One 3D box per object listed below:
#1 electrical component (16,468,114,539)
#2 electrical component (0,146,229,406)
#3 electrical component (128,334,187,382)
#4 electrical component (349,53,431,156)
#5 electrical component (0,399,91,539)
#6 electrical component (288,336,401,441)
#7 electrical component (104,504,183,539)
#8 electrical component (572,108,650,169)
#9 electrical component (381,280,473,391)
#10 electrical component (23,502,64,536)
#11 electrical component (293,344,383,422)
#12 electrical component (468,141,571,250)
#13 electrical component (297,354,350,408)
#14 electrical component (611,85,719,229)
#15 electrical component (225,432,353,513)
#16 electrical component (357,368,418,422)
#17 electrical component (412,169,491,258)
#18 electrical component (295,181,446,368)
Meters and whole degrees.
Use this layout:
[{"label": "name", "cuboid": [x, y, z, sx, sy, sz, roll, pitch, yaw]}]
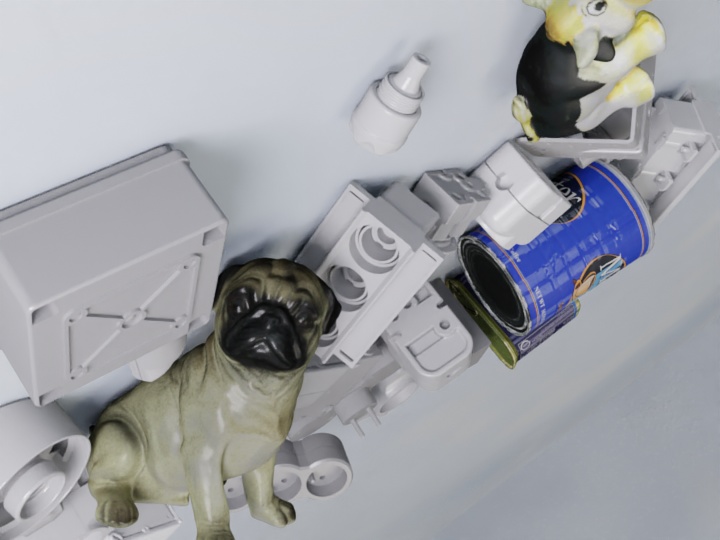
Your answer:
[{"label": "electrical component", "cuboid": [-0.223, 0.182, 0.789, 0.089, 0.055, 0.050, -27, 159, -27]}, {"label": "electrical component", "cuboid": [-0.129, 0.004, 0.543, 0.109, 0.056, 0.108, -27, 159, -27]}, {"label": "electrical component", "cuboid": [-0.126, 0.036, 0.642, 0.043, 0.043, 0.081, -31, 160, -18]}, {"label": "electrical component", "cuboid": [0.020, -0.096, 0.610, 0.035, 0.035, 0.061, -16, 150, -46]}, {"label": "electrical component", "cuboid": [-0.223, 0.124, 0.680, 0.099, 0.064, 0.099, -46, 162, -20]}, {"label": "electrical component", "cuboid": [-0.009, 0.115, 0.968, 0.138, 0.073, 0.052, -38, 163, 15]}, {"label": "electrical component", "cuboid": [-0.205, 0.205, 0.865, 0.061, 0.061, 0.096, -46, 159, 24]}, {"label": "electrical component", "cuboid": [0.205, -0.109, 0.893, 0.062, 0.043, 0.043, -35, 161, -2]}, {"label": "electrical component", "cuboid": [0.050, 0.051, 0.909, 0.054, 0.095, 0.059, -34, 161, -9]}, {"label": "electrical component", "cuboid": [-0.240, 0.165, 0.739, 0.062, 0.043, 0.043, -31, 160, -15]}, {"label": "electrical component", "cuboid": [-0.039, 0.084, 0.897, 0.099, 0.048, 0.100, -47, 159, 25]}, {"label": "electrical component", "cuboid": [0.120, -0.056, 0.848, 0.059, 0.053, 0.095, -42, 160, 13]}, {"label": "electrical component", "cuboid": [-0.065, 0.069, 0.798, 0.061, 0.061, 0.096, -45, 159, 22]}, {"label": "electrical component", "cuboid": [0.274, -0.101, 0.990, 0.063, 0.078, 0.121, 5, 143, -20]}, {"label": "electrical component", "cuboid": [-0.082, 0.178, 1.010, 0.138, 0.073, 0.052, -5, 123, -15]}, {"label": "electrical component", "cuboid": [0.021, 0.101, 1.033, 0.050, 0.055, 0.089, -17, 152, -46]}, {"label": "electrical component", "cuboid": [0.058, -0.040, 0.790, 0.066, 0.048, 0.055, -12, 141, -51]}, {"label": "electrical component", "cuboid": [0.000, 0.000, 0.747, 0.121, 0.079, 0.063, -52, 178, 36]}]
